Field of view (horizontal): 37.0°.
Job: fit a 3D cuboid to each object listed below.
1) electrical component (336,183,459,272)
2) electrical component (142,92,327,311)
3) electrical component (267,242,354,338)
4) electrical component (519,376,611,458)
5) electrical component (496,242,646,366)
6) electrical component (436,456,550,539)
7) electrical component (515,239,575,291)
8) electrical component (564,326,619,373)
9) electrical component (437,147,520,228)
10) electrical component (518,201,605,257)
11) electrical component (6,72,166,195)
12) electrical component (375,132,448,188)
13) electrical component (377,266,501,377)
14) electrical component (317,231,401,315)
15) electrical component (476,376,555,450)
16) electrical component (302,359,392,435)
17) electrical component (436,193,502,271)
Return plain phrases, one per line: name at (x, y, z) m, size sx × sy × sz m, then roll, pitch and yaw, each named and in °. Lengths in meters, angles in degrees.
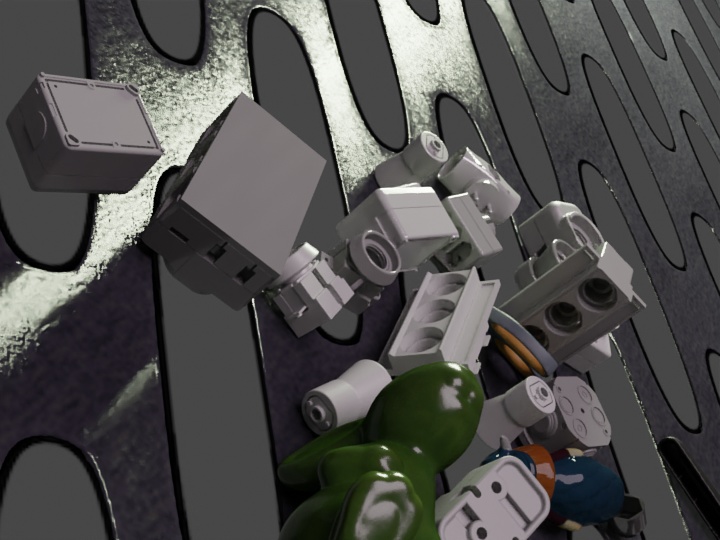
electrical component at (0.026, -0.036, 0.927) m, size 0.096 × 0.062 × 0.061 m, roll -7°, pitch 63°, yaw -51°
electrical component at (-0.093, -0.052, 0.811) m, size 0.089 × 0.062 × 0.150 m, roll 38°, pitch 37°, yaw -17°
electrical component at (-0.042, 0.013, 0.824) m, size 0.055 × 0.048 × 0.066 m, roll 54°, pitch 34°, yaw -8°
electrical component at (0.178, 0.135, 0.950) m, size 0.080 × 0.051 × 0.080 m, roll 29°, pitch 41°, yaw -28°
electrical component at (0.193, 0.032, 0.999) m, size 0.078 × 0.121 × 0.063 m, roll 46°, pitch 33°, yaw -7°
electrical component at (0.084, 0.185, 0.780) m, size 0.095 × 0.059 × 0.053 m, roll -38°, pitch 88°, yaw -34°
electrical component at (0.189, 0.002, 1.079) m, size 0.045 × 0.055 × 0.045 m, roll 29°, pitch 41°, yaw -28°
electrical component at (0.229, 0.051, 1.060) m, size 0.047 × 0.077 × 0.065 m, roll 31°, pitch 39°, yaw -25°
electrical component at (0.120, -0.077, 1.075) m, size 0.077 × 0.043 × 0.079 m, roll 41°, pitch 18°, yaw -14°
electrical component at (0.217, -0.022, 1.127) m, size 0.054 × 0.059 × 0.095 m, roll 6°, pitch 54°, yaw -45°
electrical component at (-0.186, -0.090, 0.743) m, size 0.096 × 0.061 × 0.061 m, roll -3°, pitch 60°, yaw -49°
electrical component at (0.051, -0.099, 1.009) m, size 0.044 × 0.065 × 0.044 m, roll 28°, pitch 42°, yaw -29°
electrical component at (0.069, 0.057, 0.883) m, size 0.121 × 0.079 × 0.063 m, roll -60°, pitch 137°, yaw -53°
electrical component at (0.000, 0.000, 0.872) m, size 0.066 × 0.055 × 0.048 m, roll 31°, pitch 39°, yaw -26°
electrical component at (0.131, 0.117, 0.902) m, size 0.044 × 0.065 × 0.044 m, roll 29°, pitch 40°, yaw -28°
electrical component at (-0.011, 0.096, 0.787) m, size 0.065 × 0.044 × 0.044 m, roll -20°, pitch 74°, yaw -48°
electrical component at (0.104, -0.034, 1.024) m, size 0.077 × 0.047 × 0.065 m, roll -15°, pitch 71°, yaw -52°
